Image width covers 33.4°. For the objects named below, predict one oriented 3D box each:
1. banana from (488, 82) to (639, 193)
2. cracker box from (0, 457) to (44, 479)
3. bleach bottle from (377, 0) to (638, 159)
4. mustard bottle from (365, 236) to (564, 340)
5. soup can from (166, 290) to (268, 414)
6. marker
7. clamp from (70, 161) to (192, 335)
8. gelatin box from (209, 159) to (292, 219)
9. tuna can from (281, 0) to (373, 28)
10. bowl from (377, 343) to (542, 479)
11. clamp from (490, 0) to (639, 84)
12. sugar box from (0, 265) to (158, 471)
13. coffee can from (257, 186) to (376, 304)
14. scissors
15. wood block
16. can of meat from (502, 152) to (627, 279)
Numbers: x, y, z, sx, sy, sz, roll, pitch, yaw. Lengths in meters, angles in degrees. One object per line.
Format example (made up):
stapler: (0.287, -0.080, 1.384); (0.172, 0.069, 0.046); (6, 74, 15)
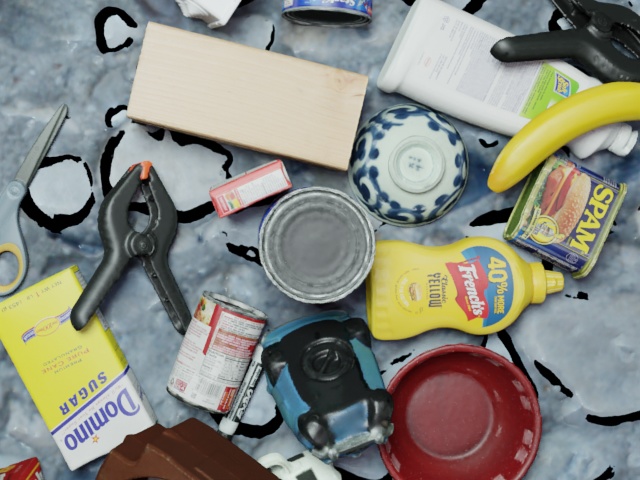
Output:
banana: (0.245, -0.104, 0.995); (0.198, 0.037, 0.069); (-18, 101, -1)
cracker box: (-0.264, 0.325, 0.981); (0.072, 0.164, 0.214); (-20, 94, -4)
bleach bottle: (0.188, -0.140, 1.034); (0.250, 0.068, 0.102); (25, 93, -7)
mustard bottle: (0.142, 0.045, 1.042); (0.191, 0.058, 0.096); (-3, 93, -3)
soup can: (-0.099, 0.108, 1.027); (0.068, 0.068, 0.102); (21, 92, -4)
marker: (-0.080, 0.160, 1.055); (0.020, 0.020, 0.121); (24, 91, -4)
clamp: (-0.184, 0.011, 1.015); (0.120, 0.039, 0.171); (-5, 88, -38)
gelatin box: (-0.066, -0.049, 1.010); (0.073, 0.089, 0.030); (-24, 96, -2)
tuna can: (0.007, -0.225, 1.006); (0.086, 0.086, 0.034); (4, 91, -4)
bowl: (0.132, 0.178, 1.049); (0.162, 0.055, 0.162); (0, 93, -3)
clamp: (0.254, -0.193, 1.019); (0.210, 0.036, 0.164); (28, 56, -10)
sugar box: (-0.238, 0.123, 1.031); (0.093, 0.048, 0.176); (-28, 93, -2)
coffee can: (-0.007, 0.001, 0.990); (0.102, 0.140, 0.103); (0, 93, -3)
scissors: (-0.286, -0.029, 1.035); (0.202, 0.016, 0.096); (-44, 96, 0)
wood block: (-0.068, -0.133, 1.005); (0.206, 0.090, 0.091); (13, 92, -4)
can of meat: (0.237, -0.026, 1.040); (0.084, 0.057, 0.102); (26, 82, -1)
